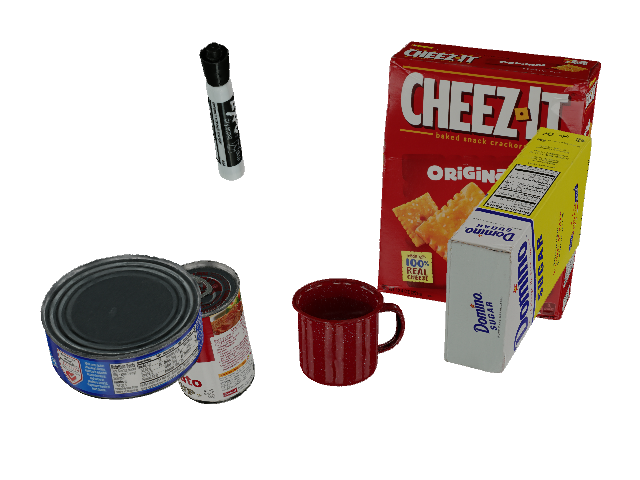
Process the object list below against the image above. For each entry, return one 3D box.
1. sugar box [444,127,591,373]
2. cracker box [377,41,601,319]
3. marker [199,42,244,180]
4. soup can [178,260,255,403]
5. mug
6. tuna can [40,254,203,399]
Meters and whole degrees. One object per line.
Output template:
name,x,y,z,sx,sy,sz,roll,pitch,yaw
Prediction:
sugar box,0.134,0.002,0.710,0.048,0.093,0.176,12,34,22
cracker box,0.137,-0.049,0.902,0.164,0.214,0.072,10,25,18
marker,-0.067,-0.087,0.730,0.020,0.020,0.121,0,-38,3
soup can,-0.093,0.076,0.881,0.068,0.102,0.068,-4,38,3
mug,0.030,0.094,1.099,0.117,0.081,0.093,-7,26,-12
tuna can,-0.107,0.046,0.584,0.086,0.034,0.086,-1,37,0
